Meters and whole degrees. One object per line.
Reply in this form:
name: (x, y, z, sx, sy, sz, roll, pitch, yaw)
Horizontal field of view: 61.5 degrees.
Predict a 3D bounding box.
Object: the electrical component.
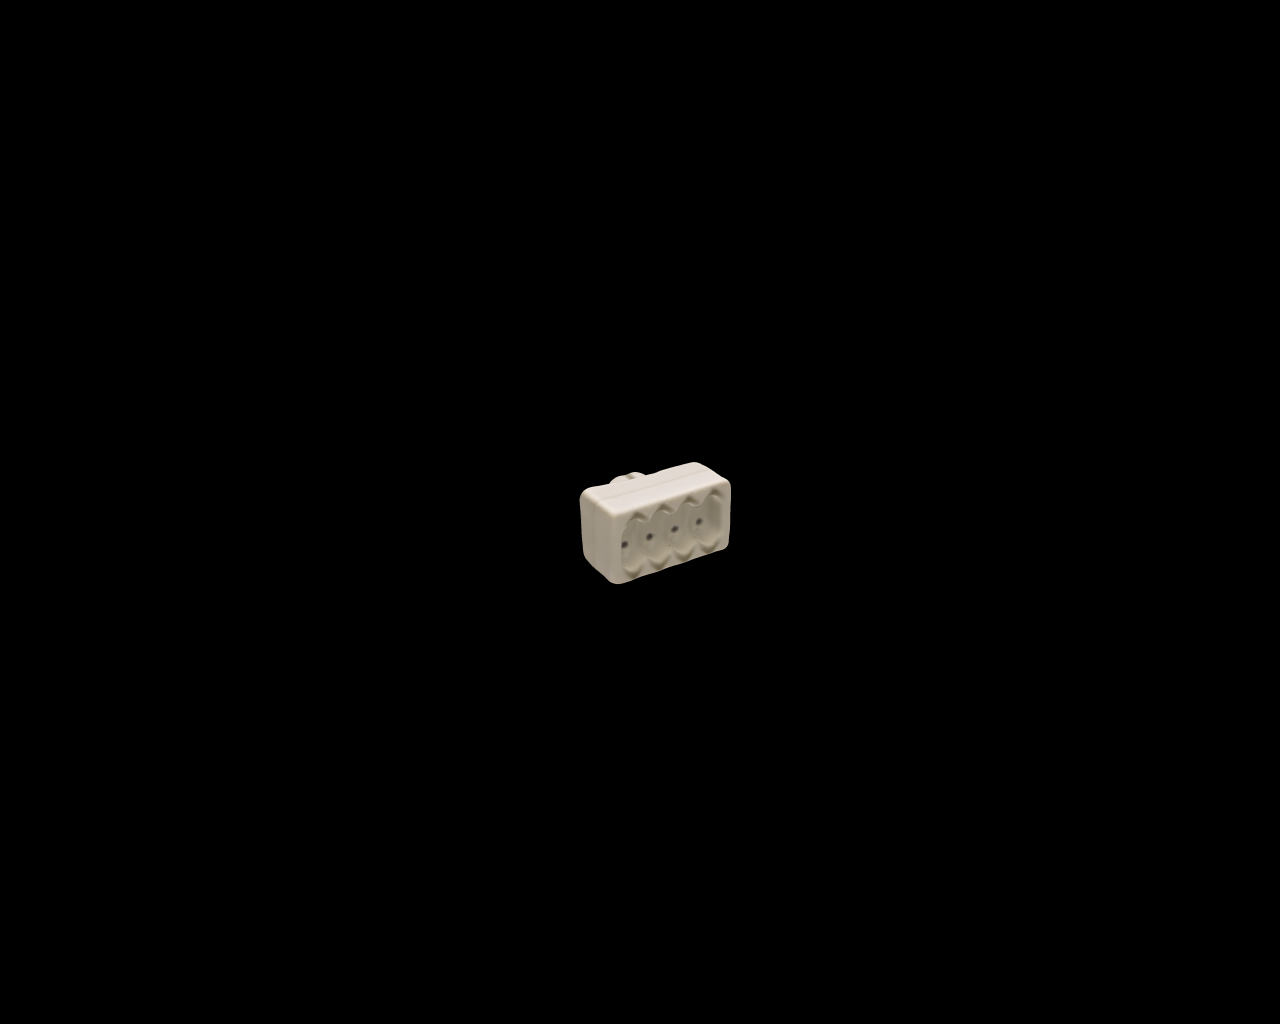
electrical component: (0.001, -0.003, 0.650, 0.083, 0.047, 0.076, -16, 32, -27)
